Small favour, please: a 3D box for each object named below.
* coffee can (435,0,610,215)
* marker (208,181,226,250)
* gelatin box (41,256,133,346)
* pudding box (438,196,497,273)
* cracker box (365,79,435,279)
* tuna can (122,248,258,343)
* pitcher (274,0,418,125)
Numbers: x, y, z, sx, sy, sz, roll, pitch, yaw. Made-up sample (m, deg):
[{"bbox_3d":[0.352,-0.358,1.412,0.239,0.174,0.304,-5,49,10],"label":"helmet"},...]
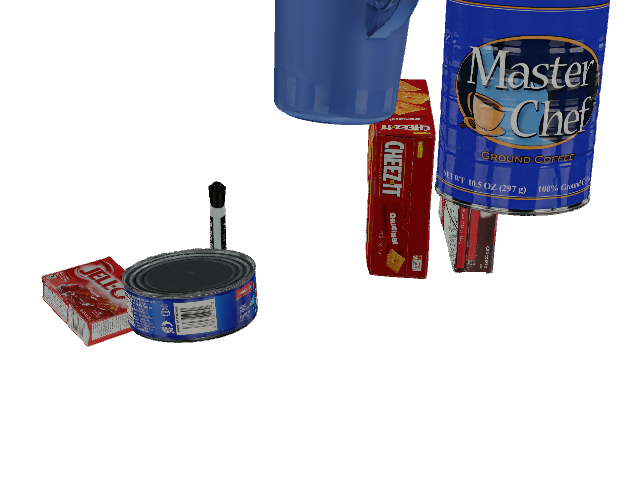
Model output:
[{"bbox_3d":[0.128,-0.098,0.684,0.103,0.140,0.103,1,20,0],"label":"coffee can"},{"bbox_3d":[-0.115,-0.016,1.193,0.020,0.121,0.020,2,41,-2],"label":"marker"},{"bbox_3d":[-0.203,0.053,0.981,0.073,0.030,0.089,-18,39,-36],"label":"gelatin box"},{"bbox_3d":[0.130,-0.037,0.938,0.039,0.090,0.113,0,30,-3],"label":"pudding box"},{"bbox_3d":[0.088,-0.076,1.201,0.072,0.164,0.213,2,24,3],"label":"cracker box"},{"bbox_3d":[-0.083,0.035,0.687,0.086,0.034,0.086,-3,18,1],"label":"tuna can"},{"bbox_3d":[0.027,-0.222,0.893,0.145,0.243,0.149,8,18,11],"label":"pitcher"}]
